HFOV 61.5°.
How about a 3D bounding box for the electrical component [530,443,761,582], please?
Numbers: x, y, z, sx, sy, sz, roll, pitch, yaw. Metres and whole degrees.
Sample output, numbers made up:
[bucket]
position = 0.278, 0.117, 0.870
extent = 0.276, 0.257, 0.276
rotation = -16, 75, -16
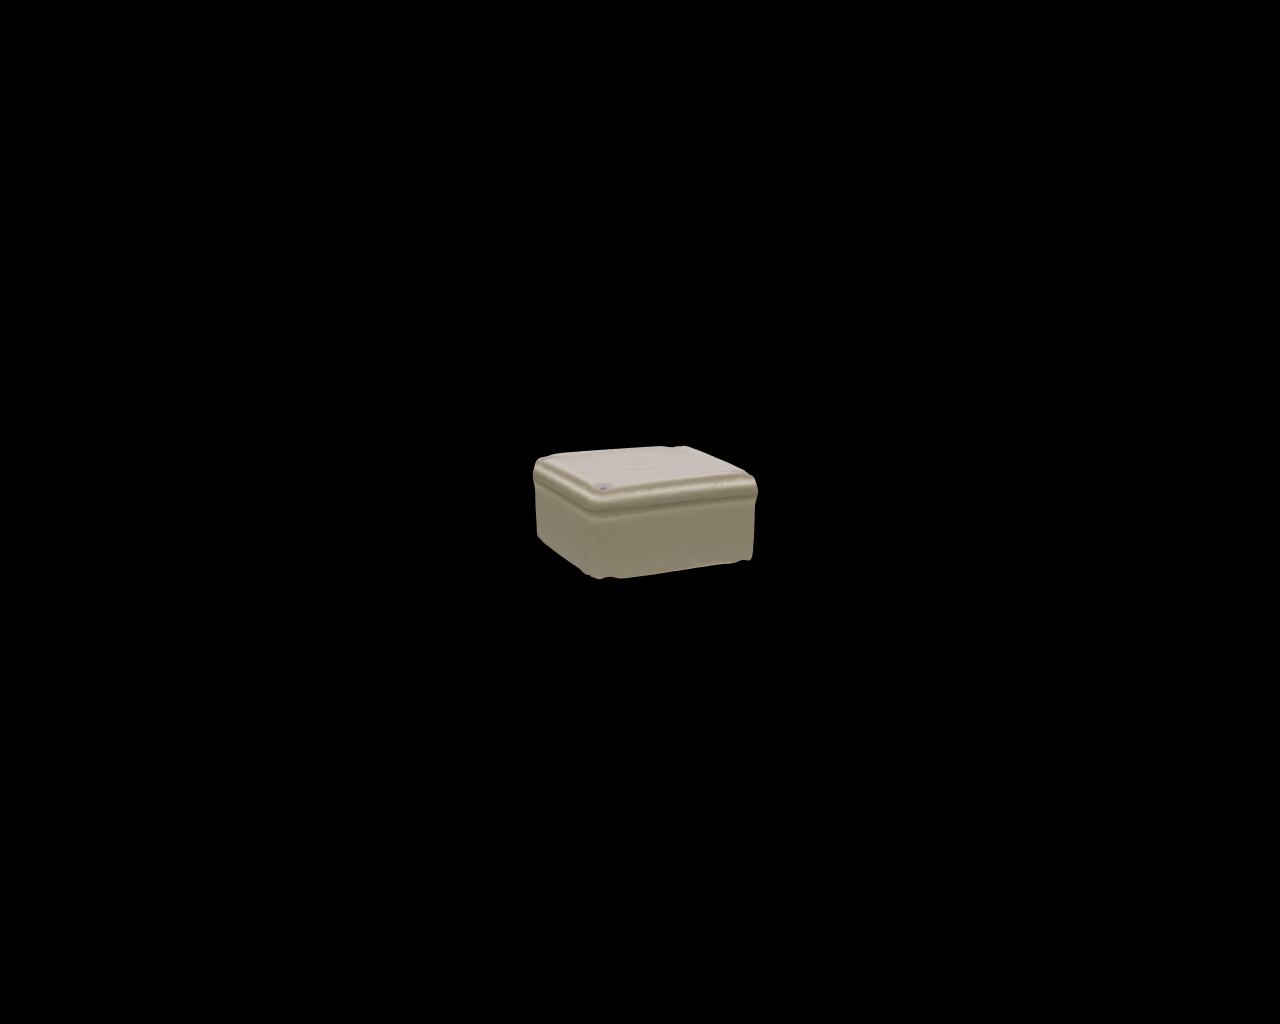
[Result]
[electrical component]
position = 0.001, -0.003, 0.650
extent = 0.109, 0.056, 0.109
rotation = -6, 15, -23
